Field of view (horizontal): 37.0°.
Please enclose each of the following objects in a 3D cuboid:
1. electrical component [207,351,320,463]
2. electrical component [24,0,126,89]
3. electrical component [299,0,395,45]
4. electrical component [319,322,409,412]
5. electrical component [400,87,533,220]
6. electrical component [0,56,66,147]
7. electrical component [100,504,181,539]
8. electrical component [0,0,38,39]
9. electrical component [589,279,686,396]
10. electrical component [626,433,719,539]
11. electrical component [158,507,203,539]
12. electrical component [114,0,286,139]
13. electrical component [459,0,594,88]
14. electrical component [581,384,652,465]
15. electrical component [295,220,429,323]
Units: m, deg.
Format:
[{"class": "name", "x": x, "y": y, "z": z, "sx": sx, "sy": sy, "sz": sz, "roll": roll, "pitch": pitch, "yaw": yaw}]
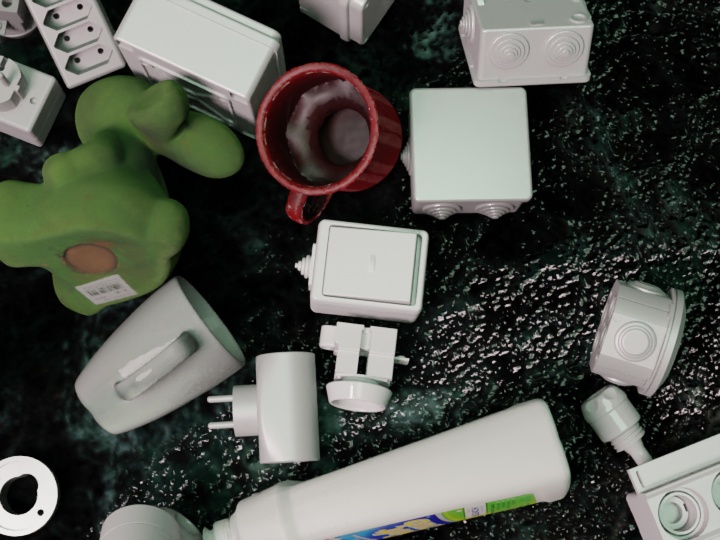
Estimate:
[{"class": "electrical component", "x": -0.070, "y": 0.101, "z": 0.776, "sx": 0.079, "sy": 0.044, "sz": 0.077, "roll": -3, "pitch": 79, "yaw": -3}, {"class": "electrical component", "x": -0.216, "y": -0.191, "z": 0.814, "sx": 0.047, "sy": 0.075, "sz": 0.083, "roll": -23, "pitch": 115, "yaw": -3}, {"class": "electrical component", "x": 0.006, "y": -0.241, "z": 0.831, "sx": 0.057, "sy": 0.078, "sz": 0.113, "roll": 32, "pitch": 79, "yaw": 7}, {"class": "electrical component", "x": 0.001, "y": 0.072, "z": 0.785, "sx": 0.066, "sy": 0.048, "sz": 0.055, "roll": 7, "pitch": 71, "yaw": -1}, {"class": "electrical component", "x": 0.081, "y": -0.089, "z": 0.818, "sx": 0.100, "sy": 0.048, "sz": 0.099, "roll": -1, "pitch": 79, "yaw": -3}, {"class": "electrical component", "x": -0.266, "y": -0.135, "z": 0.799, "sx": 0.066, "sy": 0.076, "sz": 0.047, "roll": 22, "pitch": 79, "yaw": 2}, {"class": "electrical component", "x": -0.122, "y": 0.224, "z": 0.701, "sx": 0.052, "sy": 0.073, "sz": 0.138, "roll": -25, "pitch": 119, "yaw": 9}, {"class": "electrical component", "x": -0.270, "y": -0.207, "z": 0.824, "sx": 0.048, "sy": 0.055, "sz": 0.066, "roll": 6, "pitch": 78, "yaw": -1}, {"class": "electrical component", "x": 0.201, "y": 0.047, "z": 0.780, "sx": 0.051, "sy": 0.080, "sz": 0.080, "roll": 17, "pitch": 78, "yaw": 7}, {"class": "electrical component", "x": 0.258, "y": 0.158, "z": 0.768, "sx": 0.121, "sy": 0.063, "sz": 0.078, "roll": -20, "pitch": 80, "yaw": -6}, {"class": "electrical component", "x": -0.142, "y": 0.201, "z": 0.754, "sx": 0.048, "sy": 0.048, "sz": 0.062, "roll": 42, "pitch": 89, "yaw": 6}, {"class": "electrical component", "x": -0.114, "y": -0.153, "z": 0.793, "sx": 0.109, "sy": 0.108, "sz": 0.056, "roll": 25, "pitch": 81, "yaw": 3}, {"class": "electrical component", "x": 0.125, "y": -0.184, "z": 0.818, "sx": 0.100, "sy": 0.048, "sz": 0.099, "roll": -3, "pitch": 42, "yaw": -3}, {"class": "electrical component", "x": 0.192, "y": 0.116, "z": 0.788, "sx": 0.035, "sy": 0.035, "sz": 0.061, "roll": -34, "pitch": 84, "yaw": -8}, {"class": "electrical component", "x": 0.000, "y": 0.000, "z": 0.790, "sx": 0.096, "sy": 0.061, "sz": 0.061, "roll": 6, "pitch": 78, "yaw": -1}]
